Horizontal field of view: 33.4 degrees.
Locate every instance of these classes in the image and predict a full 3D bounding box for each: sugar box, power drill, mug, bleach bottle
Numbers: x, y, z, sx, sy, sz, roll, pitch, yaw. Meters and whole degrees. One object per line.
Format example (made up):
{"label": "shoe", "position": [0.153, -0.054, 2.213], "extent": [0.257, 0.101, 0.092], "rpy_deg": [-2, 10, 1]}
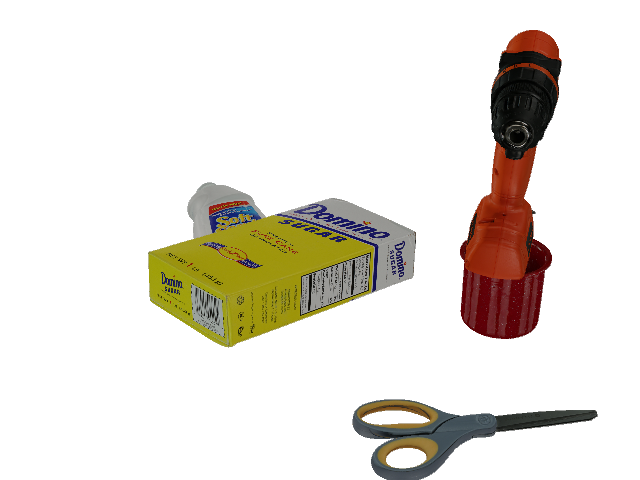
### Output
{"label": "sugar box", "position": [-0.025, 0.017, 0.764], "extent": [0.175, 0.048, 0.093], "rpy_deg": [-21, 33, -37]}
{"label": "power drill", "position": [0.161, -0.064, 0.889], "extent": [0.057, 0.188, 0.184], "rpy_deg": [12, 33, 11]}
{"label": "mug", "position": [0.186, 0.042, 1.114], "extent": [0.093, 0.081, 0.117], "rpy_deg": [-4, 29, -8]}
{"label": "bleach bottle", "position": [-0.101, 0.000, 1.182], "extent": [0.102, 0.068, 0.251], "rpy_deg": [-7, 29, -19]}

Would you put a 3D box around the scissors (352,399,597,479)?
{"label": "scissors", "position": [0.125, 0.162, 0.862], "extent": [0.202, 0.016, 0.096], "rpy_deg": [3, 33, 7]}
